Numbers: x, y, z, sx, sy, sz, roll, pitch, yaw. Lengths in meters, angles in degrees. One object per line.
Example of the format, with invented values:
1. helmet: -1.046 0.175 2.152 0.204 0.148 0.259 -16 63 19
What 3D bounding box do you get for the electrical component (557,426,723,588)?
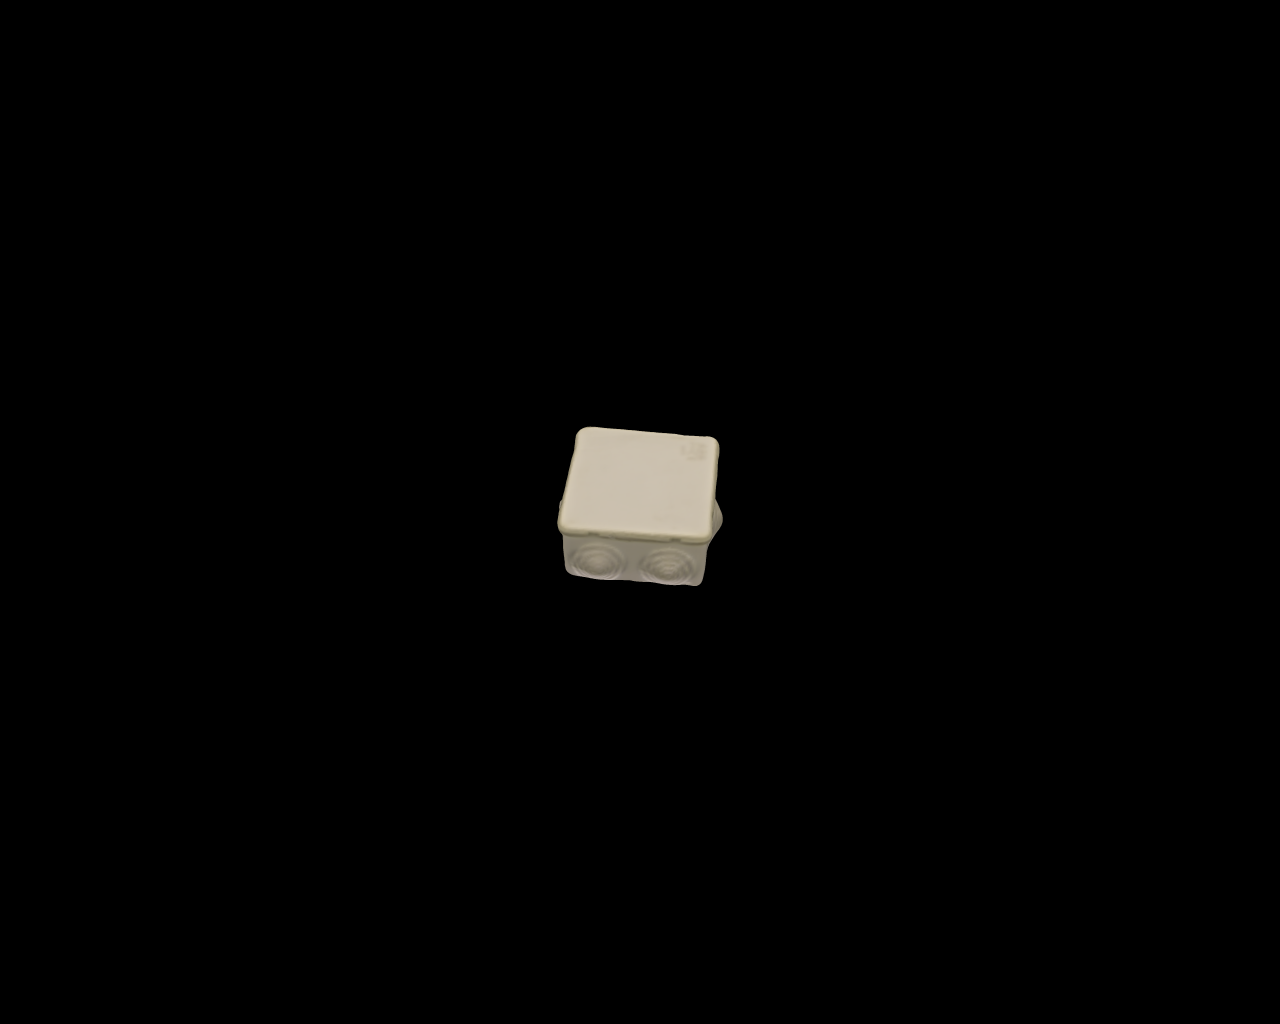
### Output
1. electrical component: 0.001 -0.003 0.650 0.100 0.100 0.048 4 -43 4
